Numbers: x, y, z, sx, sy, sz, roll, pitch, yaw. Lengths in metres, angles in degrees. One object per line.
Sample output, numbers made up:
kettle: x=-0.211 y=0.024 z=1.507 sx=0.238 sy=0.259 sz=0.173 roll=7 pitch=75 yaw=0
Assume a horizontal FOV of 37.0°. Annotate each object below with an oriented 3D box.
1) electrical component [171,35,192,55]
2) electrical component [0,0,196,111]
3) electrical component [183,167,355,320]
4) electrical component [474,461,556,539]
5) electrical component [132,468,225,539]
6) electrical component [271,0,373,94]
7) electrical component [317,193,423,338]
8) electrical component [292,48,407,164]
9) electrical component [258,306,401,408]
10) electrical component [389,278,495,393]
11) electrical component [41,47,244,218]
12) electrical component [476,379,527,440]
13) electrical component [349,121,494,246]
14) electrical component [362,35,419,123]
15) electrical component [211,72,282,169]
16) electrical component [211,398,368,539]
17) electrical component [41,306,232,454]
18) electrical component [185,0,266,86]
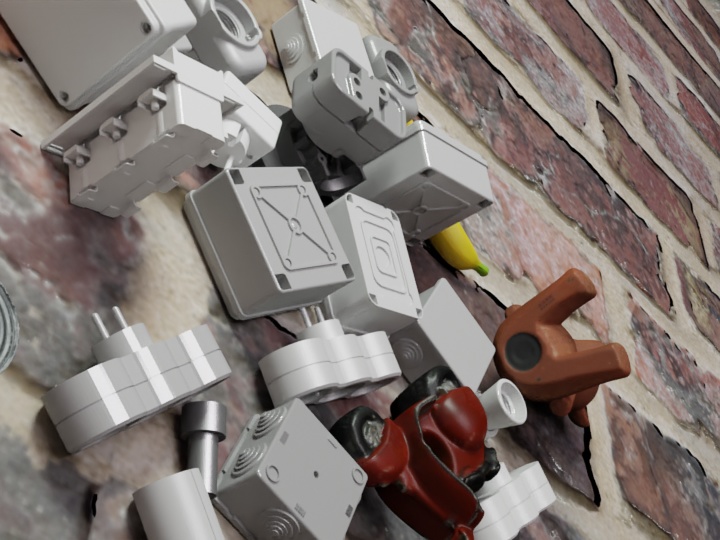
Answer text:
electrical component: x=-0.165 y=-0.159 z=0.842 sx=0.076 sy=0.047 sz=0.066 roll=61 pitch=31 yaw=2
electrical component: x=-0.192 y=-0.189 z=0.769 sx=0.108 sy=0.109 sz=0.056 roll=57 pitch=28 yaw=-4
electrical component: x=-0.071 y=-0.023 z=0.853 sx=0.109 sy=0.056 sz=0.108 roll=-9 pitch=72 yaw=-57
electrical component: x=0.118 y=0.192 z=0.944 sx=0.138 sy=0.052 sz=0.073 roll=-14 pitch=76 yaw=-58
electrical component: x=-0.105 y=0.167 z=0.656 sx=0.043 sy=0.043 sz=0.081 roll=-3 pitch=67 yaw=-56
electrical component: x=-0.036 y=-0.209 z=1.067 sx=0.100 sy=0.048 sz=0.099 roll=12 pitch=54 yaw=-51
electrical component: x=0.000 y=0.000 z=0.934 sx=0.078 sy=0.057 sz=0.113 roll=19 pitch=50 yaw=-47
electrical component: x=-0.012 y=-0.139 z=0.937 sx=0.095 sy=0.059 sz=0.053 roll=34 pitch=40 yaw=-35
electrical component: x=-0.027 y=0.062 z=0.847 sx=0.138 sy=0.052 sz=0.073 roll=-1 pitch=65 yaw=-55
electrical component: x=0.071 y=0.069 z=0.985 sx=0.099 sy=0.048 sz=0.099 roll=54 pitch=32 yaw=-10
electrical component: x=-0.148 y=-0.089 z=0.735 sx=0.079 sy=0.121 sz=0.063 roll=20 pitch=51 yaw=-46
electrical component: x=0.119 y=0.131 z=0.995 sx=0.045 sy=0.055 sz=0.045 roll=35 pitch=38 yaw=-34
electrical component: x=0.053 y=-0.080 z=1.028 sx=0.109 sy=0.109 sz=0.056 roll=22 pitch=50 yaw=-45
electrical component: x=0.020 y=-0.193 z=1.122 sx=0.054 sy=0.059 sz=0.095 roll=8 pitch=58 yaw=-53
electrical component: x=-0.108 y=-0.110 z=0.882 sx=0.066 sy=0.047 sz=0.076 roll=42 pitch=36 yaw=-27
electrical component: x=-0.046 y=0.150 z=0.749 sx=0.099 sy=0.048 sz=0.099 roll=50 pitch=32 yaw=-15
electrical component: x=-0.146 y=0.058 z=0.681 sx=0.138 sy=0.052 sz=0.073 roll=-21 pitch=82 yaw=-59
electrical component: x=-0.126 y=-0.200 z=0.920 sx=0.095 sy=0.059 sz=0.054 roll=60 pitch=31 yaw=1
